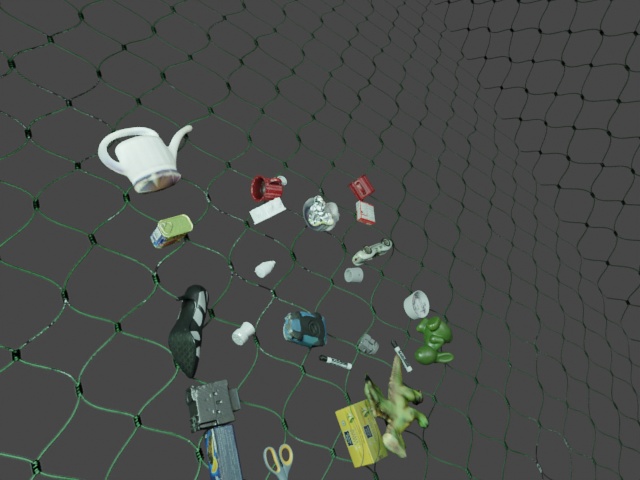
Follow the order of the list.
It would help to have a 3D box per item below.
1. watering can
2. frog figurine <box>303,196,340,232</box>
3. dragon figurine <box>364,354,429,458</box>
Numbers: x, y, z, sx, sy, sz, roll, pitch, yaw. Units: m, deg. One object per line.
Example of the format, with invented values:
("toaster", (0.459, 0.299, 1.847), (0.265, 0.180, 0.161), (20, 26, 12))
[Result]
("watering can", (-0.509, -0.264, 1.619), (0.351, 0.226, 0.102), (-22, -12, -44))
("frog figurine", (0.006, -0.097, 1.926), (0.138, 0.122, 0.160), (43, 8, 6))
("dragon figurine", (0.221, 0.493, 1.618), (0.121, 0.420, 0.239), (-32, -52, 19))
